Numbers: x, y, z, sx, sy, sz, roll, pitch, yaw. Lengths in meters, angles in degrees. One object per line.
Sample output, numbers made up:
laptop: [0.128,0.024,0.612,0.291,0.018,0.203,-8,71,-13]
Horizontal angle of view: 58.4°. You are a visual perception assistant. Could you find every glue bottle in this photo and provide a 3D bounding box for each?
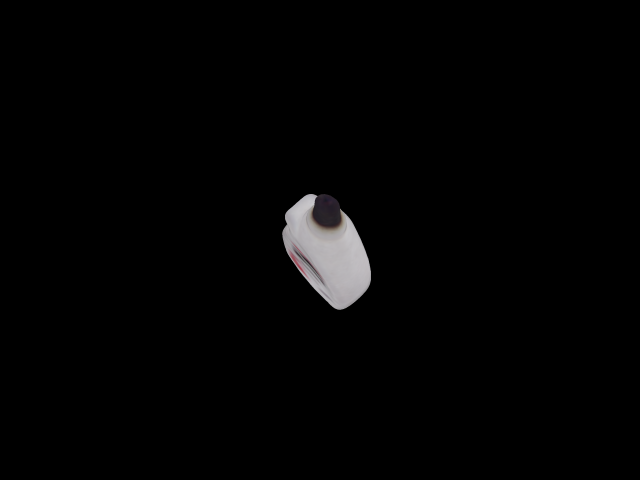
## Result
glue bottle: [0.004,0.001,0.400,0.037,0.173,0.078,-43,78,-11]
